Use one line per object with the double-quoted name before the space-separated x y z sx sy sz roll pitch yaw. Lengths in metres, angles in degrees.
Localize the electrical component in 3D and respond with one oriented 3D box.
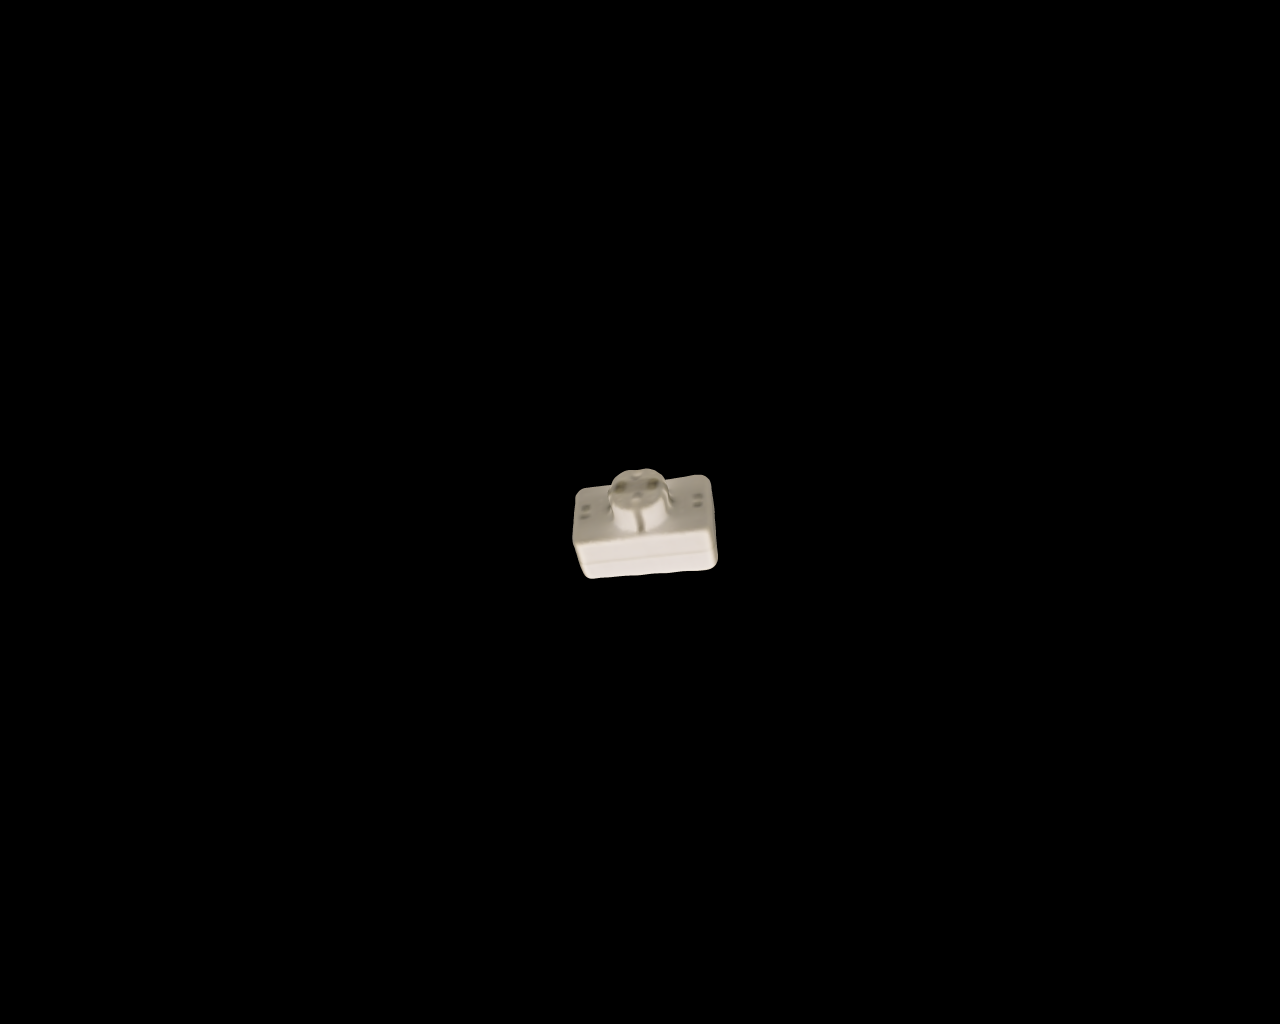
"electrical component" 0.001 -0.003 0.650 0.083 0.047 0.075 -6 -43 7
